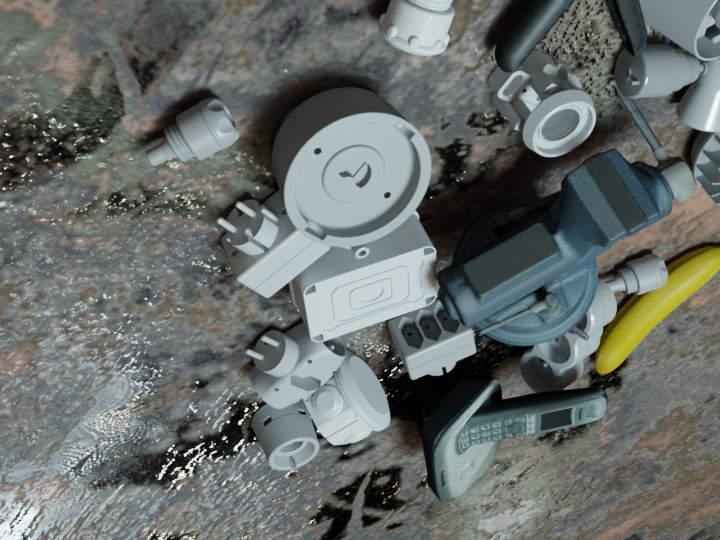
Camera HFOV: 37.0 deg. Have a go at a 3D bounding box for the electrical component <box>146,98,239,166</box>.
[{"bbox_3d":[-0.114,-0.088,0.718,0.061,0.035,0.035,-27,142,5],"label":"electrical component"}]

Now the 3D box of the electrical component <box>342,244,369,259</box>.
[{"bbox_3d":[-0.009,-0.034,0.817,0.035,0.061,0.035,-16,141,-13],"label":"electrical component"}]

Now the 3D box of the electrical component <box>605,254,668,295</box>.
[{"bbox_3d":[0.265,0.008,1.042,0.061,0.035,0.035,-19,141,-6],"label":"electrical component"}]

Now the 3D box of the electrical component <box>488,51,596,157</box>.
[{"bbox_3d":[0.140,-0.122,0.804,0.078,0.057,0.058,13,127,-39],"label":"electrical component"}]

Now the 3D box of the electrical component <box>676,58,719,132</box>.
[{"bbox_3d":[0.287,-0.150,0.870,0.044,0.044,0.065,-9,134,-21],"label":"electrical component"}]

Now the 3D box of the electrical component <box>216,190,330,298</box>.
[{"bbox_3d":[-0.074,-0.027,0.799,0.066,0.047,0.077,-38,140,14],"label":"electrical component"}]

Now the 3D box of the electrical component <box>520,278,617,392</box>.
[{"bbox_3d":[0.214,0.060,1.060,0.074,0.052,0.138,-26,148,-37],"label":"electrical component"}]

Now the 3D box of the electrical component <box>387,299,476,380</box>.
[{"bbox_3d":[0.069,0.072,0.993,0.066,0.047,0.076,-23,142,-4],"label":"electrical component"}]

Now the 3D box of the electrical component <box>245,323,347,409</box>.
[{"bbox_3d":[-0.065,0.075,0.924,0.077,0.043,0.079,-41,139,18],"label":"electrical component"}]

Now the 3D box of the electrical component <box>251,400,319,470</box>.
[{"bbox_3d":[-0.069,0.154,1.009,0.055,0.047,0.055,-16,141,-13],"label":"electrical component"}]

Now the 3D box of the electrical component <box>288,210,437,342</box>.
[{"bbox_3d":[0.000,0.000,0.864,0.113,0.057,0.078,-18,141,-10],"label":"electrical component"}]

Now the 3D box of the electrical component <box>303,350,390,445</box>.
[{"bbox_3d":[-0.012,0.116,0.973,0.051,0.080,0.080,-32,142,16],"label":"electrical component"}]

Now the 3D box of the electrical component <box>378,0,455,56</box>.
[{"bbox_3d":[0.042,-0.174,0.701,0.048,0.048,0.062,0,128,-29],"label":"electrical component"}]

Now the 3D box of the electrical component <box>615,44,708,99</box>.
[{"bbox_3d":[0.235,-0.155,0.834,0.078,0.040,0.040,-8,138,-22],"label":"electrical component"}]

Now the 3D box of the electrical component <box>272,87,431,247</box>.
[{"bbox_3d":[-0.011,-0.077,0.762,0.108,0.060,0.108,-12,130,-15],"label":"electrical component"}]

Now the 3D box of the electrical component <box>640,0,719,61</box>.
[{"bbox_3d":[0.263,-0.206,0.792,0.099,0.064,0.099,-28,150,-18],"label":"electrical component"}]
